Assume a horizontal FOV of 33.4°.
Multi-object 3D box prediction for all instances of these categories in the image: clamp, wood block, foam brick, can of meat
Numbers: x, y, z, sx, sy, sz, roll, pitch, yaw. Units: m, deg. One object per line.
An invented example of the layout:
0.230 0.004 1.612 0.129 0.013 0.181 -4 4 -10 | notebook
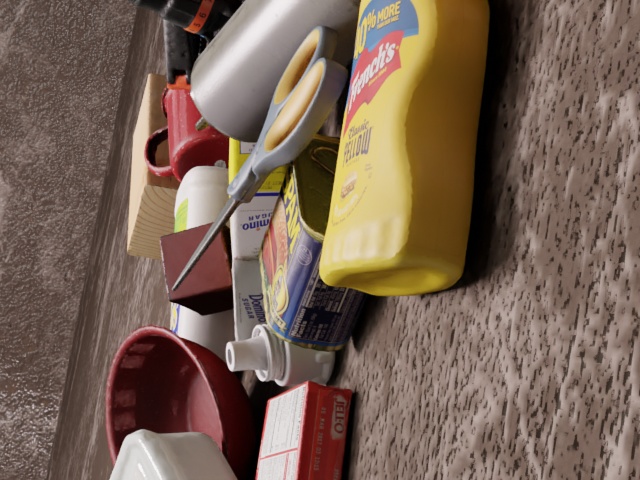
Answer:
-0.113 -0.236 0.930 0.164 0.036 0.210 -49 -40 -82 | clamp
-0.147 -0.077 1.118 0.206 0.090 0.091 -100 26 -50 | wood block
-0.084 0.023 0.822 0.078 0.051 0.053 41 -144 -72 | foam brick
0.002 0.001 0.619 0.102 0.057 0.084 -99 24 -51 | can of meat

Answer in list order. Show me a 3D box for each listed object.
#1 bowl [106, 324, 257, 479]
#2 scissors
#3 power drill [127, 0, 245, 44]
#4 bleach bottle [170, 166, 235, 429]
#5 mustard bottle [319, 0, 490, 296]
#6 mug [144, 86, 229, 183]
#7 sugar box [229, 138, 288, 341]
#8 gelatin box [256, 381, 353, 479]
-0.096 0.140 0.791 0.162 0.055 0.162 8 100 49 | bowl
-0.038 -0.051 0.636 0.202 0.016 0.096 -44 28 47 | scissors
-0.039 -0.196 0.699 0.188 0.184 0.057 -39 44 52 | power drill
-0.097 0.072 0.897 0.103 0.068 0.251 134 142 -65 | bleach bottle
0.044 -0.072 0.519 0.096 0.058 0.191 155 125 -69 | mustard bottle
-0.106 -0.092 0.960 0.093 0.117 0.081 57 -161 -50 | mug
-0.043 -0.016 0.765 0.176 0.048 0.093 -92 2 -46 | sugar box
-0.011 0.126 0.623 0.089 0.030 0.073 141 140 -65 | gelatin box
